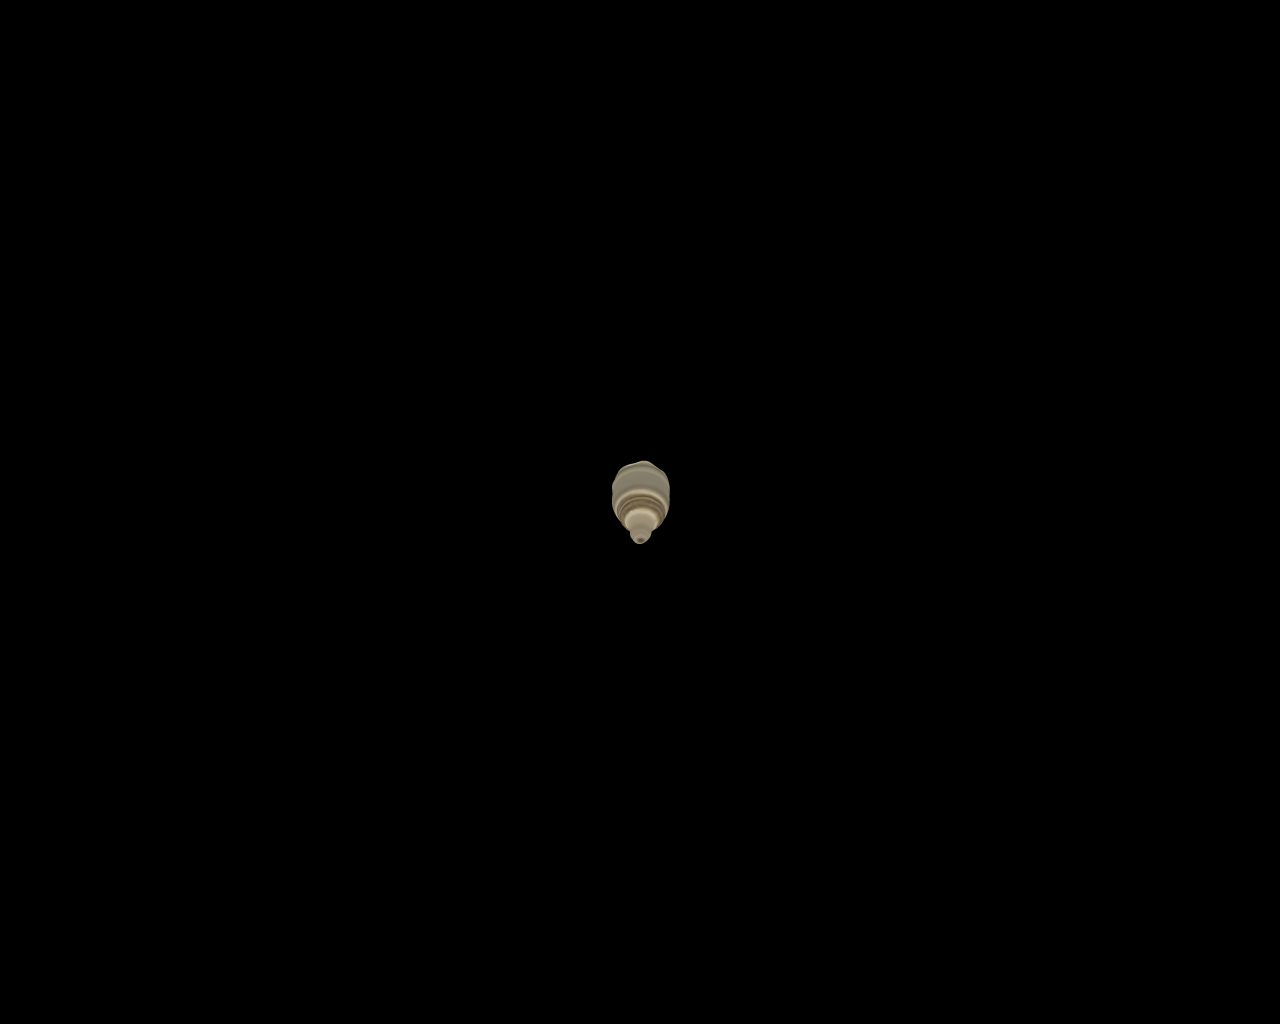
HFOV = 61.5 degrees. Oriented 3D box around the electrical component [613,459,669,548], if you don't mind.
[{"bbox_3d":[0.001,-0.003,0.650,0.035,0.035,0.061,0,40,0],"label":"electrical component"}]
